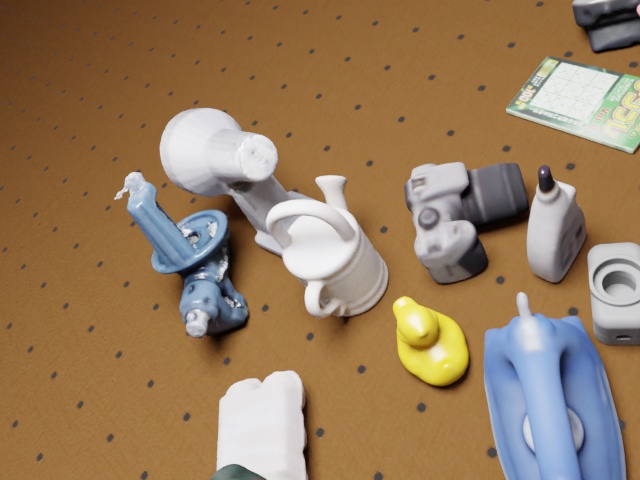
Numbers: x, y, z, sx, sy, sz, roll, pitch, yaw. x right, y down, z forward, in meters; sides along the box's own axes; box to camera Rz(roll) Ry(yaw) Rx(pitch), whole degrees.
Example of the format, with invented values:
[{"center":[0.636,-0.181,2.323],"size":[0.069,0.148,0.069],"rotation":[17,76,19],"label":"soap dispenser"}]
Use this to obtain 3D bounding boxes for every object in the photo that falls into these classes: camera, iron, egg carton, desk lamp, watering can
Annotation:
[{"center":[0.178,-0.040,0.690],"size":[0.136,0.101,0.143],"rotation":[-15,54,19],"label":"camera"},{"center":[0.209,0.177,0.508],"size":[0.118,0.142,0.258],"rotation":[-14,55,19],"label":"iron"},{"center":[-0.064,0.230,0.661],"size":[0.107,0.070,0.150],"rotation":[-17,54,17],"label":"egg carton"},{"center":[-0.091,-0.079,0.781],"size":[0.202,0.214,0.118],"rotation":[23,72,36],"label":"desk lamp"},{"center":[0.004,0.003,0.692],"size":[0.100,0.195,0.172],"rotation":[-23,52,13],"label":"watering can"}]

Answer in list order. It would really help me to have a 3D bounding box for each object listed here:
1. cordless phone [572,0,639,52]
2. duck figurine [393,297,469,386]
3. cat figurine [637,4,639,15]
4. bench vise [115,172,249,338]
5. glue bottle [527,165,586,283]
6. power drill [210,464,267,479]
[{"center":[0.395,-0.342,0.720],"size":[0.147,0.186,0.094],"rotation":[-8,57,23],"label":"cordless phone"},{"center":[0.116,0.107,0.637],"size":[0.077,0.086,0.104],"rotation":[-35,50,3],"label":"duck figurine"},{"center":[0.449,-0.254,0.679],"size":[0.067,0.118,0.127],"rotation":[-46,51,-6],"label":"cat figurine"},{"center":[-0.171,0.015,0.757],"size":[0.121,0.220,0.206],"rotation":[-37,50,1],"label":"bench vise"},{"center":[0.244,-0.024,0.600],"size":[0.037,0.174,0.078],"rotation":[27,75,37],"label":"glue bottle"},{"center":[0.010,0.278,0.501],"size":[0.228,0.209,0.076],"rotation":[15,68,34],"label":"power drill"}]
